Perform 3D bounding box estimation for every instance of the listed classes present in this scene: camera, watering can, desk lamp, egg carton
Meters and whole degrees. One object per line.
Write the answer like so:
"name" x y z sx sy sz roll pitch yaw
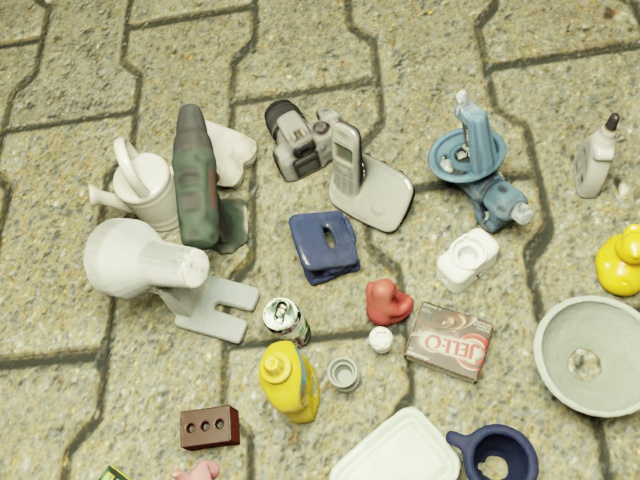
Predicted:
"camera" -0.034 -0.201 1.026 0.143 0.101 0.136 -29 64 -4
"watering can" -0.304 -0.094 0.971 0.173 0.194 0.100 -40 65 -10
"desk lamp" -0.221 0.058 0.874 0.202 0.214 0.118 12 68 15
"egg carton" -0.194 -0.158 1.052 0.150 0.069 0.107 22 71 19

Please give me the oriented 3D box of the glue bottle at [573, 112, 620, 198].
"glue bottle" 0.427 -0.136 0.875 0.037 0.173 0.078 0 65 10

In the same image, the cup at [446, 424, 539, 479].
"cup" 0.220 0.290 0.755 0.117 0.095 0.092 22 71 19

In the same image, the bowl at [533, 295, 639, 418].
"bowl" 0.379 0.166 0.797 0.167 0.075 0.167 -4 65 8

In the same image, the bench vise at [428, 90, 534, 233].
"bench vise" 0.256 -0.124 0.873 0.207 0.220 0.121 34 75 22

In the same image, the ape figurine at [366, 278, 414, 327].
"ape figurine" 0.100 0.088 0.872 0.076 0.092 0.077 -42 65 -10

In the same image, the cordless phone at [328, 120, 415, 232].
"cordless phone" 0.078 -0.104 0.914 0.147 0.185 0.094 27 73 21

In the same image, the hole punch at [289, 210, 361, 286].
"hole punch" 0.009 0.003 0.929 0.101 0.091 0.108 -20 63 1

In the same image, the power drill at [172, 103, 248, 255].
"power drill" -0.182 -0.075 0.933 0.075 0.209 0.229 -10 64 6

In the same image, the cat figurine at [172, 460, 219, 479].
"cat figurine" -0.153 0.357 0.776 0.127 0.118 0.067 38 77 23

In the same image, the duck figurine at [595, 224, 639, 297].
"duck figurine" 0.454 0.026 0.843 0.077 0.086 0.104 14 68 16
